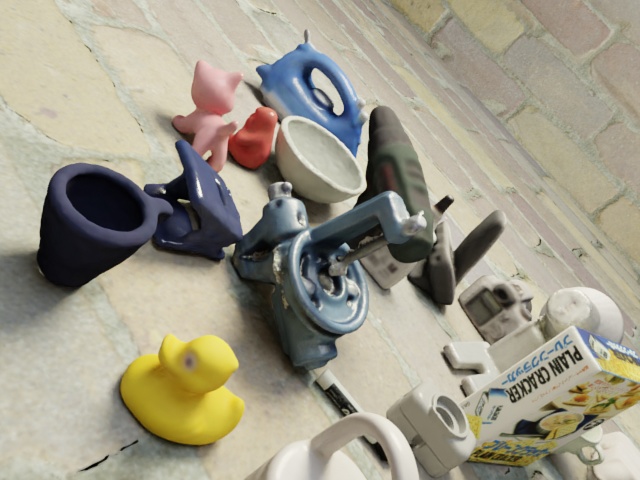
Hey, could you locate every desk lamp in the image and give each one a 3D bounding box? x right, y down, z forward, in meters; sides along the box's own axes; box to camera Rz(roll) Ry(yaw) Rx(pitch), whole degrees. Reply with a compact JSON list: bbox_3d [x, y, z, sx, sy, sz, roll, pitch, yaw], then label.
[{"bbox_3d":[0.331,0.151,0.856,0.204,0.213,0.117,10,43,-46],"label":"desk lamp"}]

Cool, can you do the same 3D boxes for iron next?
[{"bbox_3d":[0.009,-0.252,1.045,0.258,0.141,0.119,48,29,6],"label":"iron"}]

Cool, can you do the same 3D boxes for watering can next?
[{"bbox_3d":[0.001,0.191,0.397,0.173,0.193,0.100,7,46,-48],"label":"watering can"}]

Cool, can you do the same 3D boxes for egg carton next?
[{"bbox_3d":[0.471,0.371,0.898,0.107,0.069,0.151,51,29,13],"label":"egg carton"}]

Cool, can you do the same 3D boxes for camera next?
[{"bbox_3d":[0.343,0.128,1.019,0.137,0.100,0.143,4,48,-50],"label":"camera"}]

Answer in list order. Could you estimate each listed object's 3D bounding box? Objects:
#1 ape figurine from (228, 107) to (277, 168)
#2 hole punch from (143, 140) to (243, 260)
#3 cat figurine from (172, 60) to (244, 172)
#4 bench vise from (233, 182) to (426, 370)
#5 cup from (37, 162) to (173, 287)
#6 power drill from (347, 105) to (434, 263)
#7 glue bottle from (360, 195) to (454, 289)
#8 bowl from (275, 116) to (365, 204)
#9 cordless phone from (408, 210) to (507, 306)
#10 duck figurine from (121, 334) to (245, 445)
[{"bbox_3d":[-0.095,-0.157,0.837,0.076,0.092,0.078,50,29,10],"label":"ape figurine"},{"bbox_3d":[-0.132,-0.046,0.645,0.101,0.091,0.108,14,40,-42],"label":"hole punch"},{"bbox_3d":[-0.143,-0.178,0.777,0.067,0.117,0.127,13,42,-44],"label":"cat figurine"},{"bbox_3d":[-0.001,0.004,0.615,0.207,0.219,0.122,52,29,13],"label":"bench vise"},{"bbox_3d":[-0.195,-0.006,0.506,0.118,0.094,0.091,-6,56,-55],"label":"cup"},{"bbox_3d":[0.057,-0.042,0.761,0.076,0.208,0.229,18,38,-39],"label":"power drill"},{"bbox_3d":[0.135,-0.005,0.851,0.078,0.173,0.037,52,29,14],"label":"glue bottle"},{"bbox_3d":[-0.012,-0.114,0.906,0.168,0.074,0.167,32,31,-22],"label":"bowl"},{"bbox_3d":[0.240,0.007,0.958,0.094,0.184,0.147,36,30,-15],"label":"cordless phone"},{"bbox_3d":[-0.101,0.117,0.477,0.105,0.086,0.077,35,30,-16],"label":"duck figurine"}]
